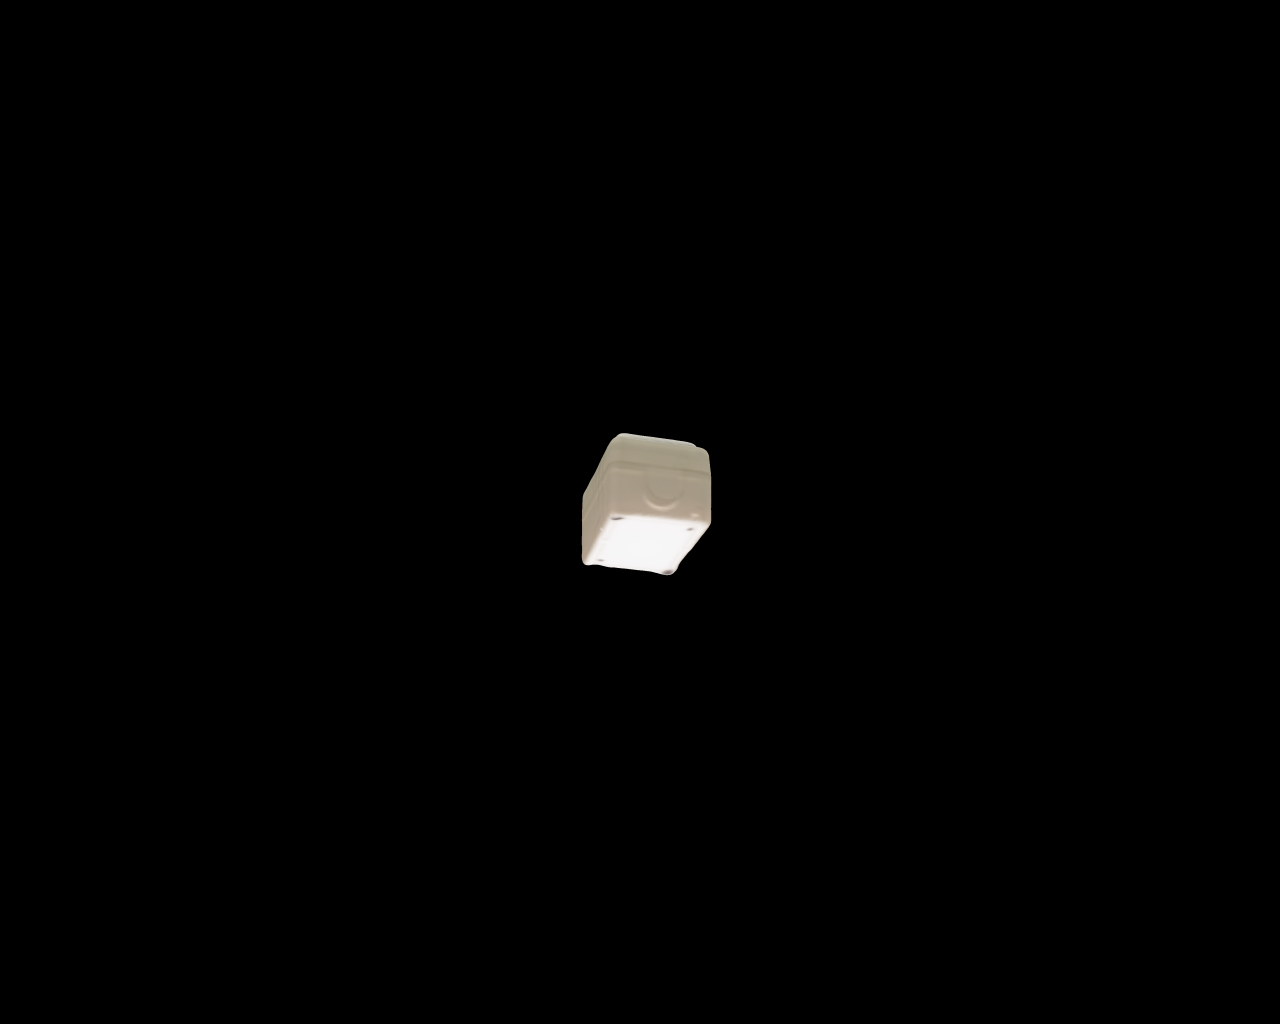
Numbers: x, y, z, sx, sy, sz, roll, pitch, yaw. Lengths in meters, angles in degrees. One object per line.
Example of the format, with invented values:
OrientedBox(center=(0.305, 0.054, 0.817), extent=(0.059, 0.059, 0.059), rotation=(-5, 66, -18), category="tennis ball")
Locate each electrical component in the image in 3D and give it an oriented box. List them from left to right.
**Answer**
OrientedBox(center=(0.001, -0.003, 0.650), extent=(0.062, 0.061, 0.096), rotation=(7, -27, -14), category="electrical component")
